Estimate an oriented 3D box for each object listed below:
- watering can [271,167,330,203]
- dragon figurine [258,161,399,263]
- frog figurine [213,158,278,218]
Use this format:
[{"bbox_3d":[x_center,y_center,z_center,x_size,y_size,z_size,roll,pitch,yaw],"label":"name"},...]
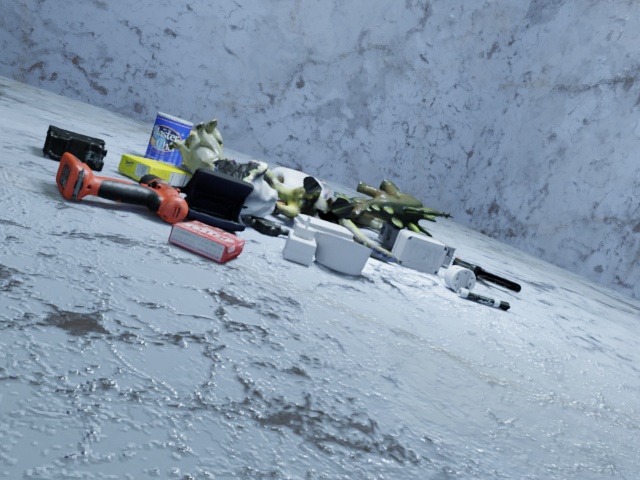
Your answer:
[{"bbox_3d":[-0.107,-0.175,1.614,0.223,0.103,0.351,15,10,-32],"label":"watering can"},{"bbox_3d":[0.004,-0.064,1.267,0.410,0.122,0.243,36,3,-1],"label":"dragon figurine"},{"bbox_3d":[-0.154,-0.082,1.069,0.137,0.126,0.155,-10,-42,1],"label":"frog figurine"}]
